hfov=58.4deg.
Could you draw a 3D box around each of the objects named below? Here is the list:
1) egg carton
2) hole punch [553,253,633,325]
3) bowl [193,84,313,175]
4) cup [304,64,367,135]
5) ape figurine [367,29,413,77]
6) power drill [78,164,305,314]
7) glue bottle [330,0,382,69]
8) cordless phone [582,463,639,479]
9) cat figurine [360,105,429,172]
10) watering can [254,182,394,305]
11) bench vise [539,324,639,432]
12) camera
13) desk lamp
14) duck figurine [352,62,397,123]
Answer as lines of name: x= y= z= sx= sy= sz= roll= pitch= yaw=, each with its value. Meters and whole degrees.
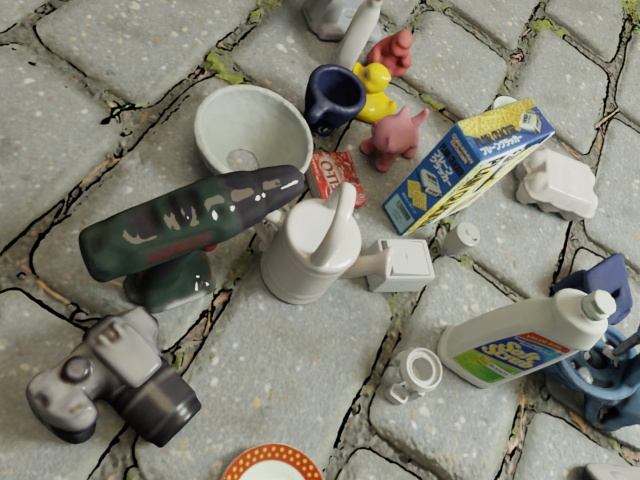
egg carton: x=0.414 y=-0.096 z=1.004 sx=0.150 sy=0.069 sz=0.107 roll=17 pitch=59 yaw=-15
hole punch: x=0.450 y=0.086 z=0.912 sx=0.109 sy=0.091 sz=0.101 roll=-22 pitch=75 yaw=-31
bowl: x=-0.098 y=-0.128 z=0.795 sx=0.168 sy=0.074 sz=0.167 roll=10 pitch=61 yaw=-18
cup: x=0.006 y=-0.194 z=0.862 sx=0.092 sy=0.094 sz=0.118 roll=38 pitch=56 yaw=-1
ape figurine: x=0.126 y=-0.323 z=0.983 sx=0.078 sy=0.092 sz=0.076 roll=23 pitch=58 yaw=-11
power drill: x=-0.143 y=0.001 z=0.628 sx=0.230 sy=0.208 sz=0.075 roll=-21 pitch=74 yaw=-30
glue bottle: x=0.067 y=-0.347 z=0.921 sx=0.037 sy=0.173 sz=0.078 roll=22 pitch=58 yaw=-11
cordless phone: x=0.448 y=0.327 z=0.730 sx=0.148 sy=0.184 sz=0.094 roll=10 pitch=61 yaw=-18
cat figurine: x=0.122 y=-0.166 z=0.884 sx=0.128 sy=0.117 sz=0.067 roll=-34 pitch=81 yaw=-33
watering can: x=0.007 y=0.001 z=0.702 sx=0.173 sy=0.193 sz=0.101 roll=4 pitch=63 yaw=-21
bench vise: x=0.420 y=0.169 z=0.779 sx=0.208 sy=0.219 sz=0.121 roll=24 pitch=57 yaw=-10
camera: x=-0.199 y=0.155 z=0.589 sx=0.137 sy=0.100 sz=0.143 roll=45 pitch=56 yaw=3
desk lamp: x=0.040 y=-0.440 z=0.933 sx=0.204 sy=0.213 sz=0.118 roll=-7 pitch=67 yaw=-26
duck figurine: x=0.085 y=-0.245 z=0.929 sx=0.104 sy=0.086 sz=0.077 roll=33 pitch=56 yaw=-5
